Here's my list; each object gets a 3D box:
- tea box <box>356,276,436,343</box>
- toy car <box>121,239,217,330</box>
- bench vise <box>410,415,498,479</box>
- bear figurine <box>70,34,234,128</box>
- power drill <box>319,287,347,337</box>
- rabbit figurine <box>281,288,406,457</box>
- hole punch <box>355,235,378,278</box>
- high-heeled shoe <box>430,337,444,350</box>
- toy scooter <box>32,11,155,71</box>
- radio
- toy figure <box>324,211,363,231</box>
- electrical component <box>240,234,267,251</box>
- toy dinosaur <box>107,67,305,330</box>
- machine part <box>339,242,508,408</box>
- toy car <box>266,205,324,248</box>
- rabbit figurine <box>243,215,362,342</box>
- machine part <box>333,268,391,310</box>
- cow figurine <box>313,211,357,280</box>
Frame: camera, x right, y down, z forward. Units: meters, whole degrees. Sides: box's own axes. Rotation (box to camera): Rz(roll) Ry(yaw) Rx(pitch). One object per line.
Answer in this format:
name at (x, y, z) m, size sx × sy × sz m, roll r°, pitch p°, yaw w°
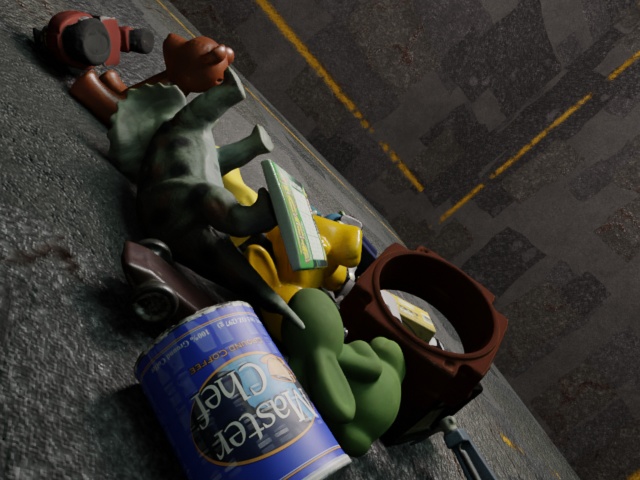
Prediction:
tea box at (0.134, 0.150, 1.062) m, size 0.170 × 0.068 × 0.098 m, roll 28°, pitch 13°, yaw -5°
toy car at (-0.112, 0.077, 0.501) m, size 0.202 × 0.053 × 0.089 m, roll 46°, pitch 9°, yaw -35°
bench vise at (0.236, 0.357, 0.735) m, size 0.223 × 0.129 × 0.241 m, roll 28°, pitch 30°, yaw -59°
bear figurine at (-0.224, -0.231, 0.754) m, size 0.132 × 0.196 × 0.120 m, roll 45°, pitch 14°, yaw -14°
power drill at (0.040, 0.145, 0.838) m, size 0.232 × 0.086 × 0.207 m, roll 51°, pitch 18°, yaw 25°
rabbit figurine at (0.003, 0.140, 0.585) m, size 0.170 × 0.121 × 0.159 m, roll 61°, pitch 28°, yaw -19°
hole punch at (0.067, 0.044, 1.152) m, size 0.142 × 0.116 × 0.092 m, roll 46°, pitch 4°, yaw -26°
high-heeled shoe at (0.239, 0.278, 1.120) m, size 0.248 × 0.086 × 0.145 m, roll 26°, pitch 23°, yaw -46°
toy scooter at (-0.342, -0.290, 0.774) m, size 0.135 × 0.075 × 0.184 m, roll 13°, pitch 24°, yaw 14°
radio at (0.168, 0.242, 0.830) m, size 0.073 × 0.131 × 0.229 m, roll 52°, pitch 11°, yaw 27°
toy figure at (0.014, -0.008, 1.046) m, size 0.089 × 0.082 × 0.180 m, roll 64°, pitch -25°, yaw 4°
electrical component at (-0.116, -0.026, 0.867) m, size 0.075 × 0.048 × 0.119 m, roll 48°, pitch 12°, yaw -6°
toy dinosaur at (-0.143, -0.055, 0.605) m, size 0.131 × 0.192 × 0.405 m, roll 55°, pitch 16°, yaw -49°
machine part at (0.141, 0.106, 0.729) m, size 0.202 × 0.087 × 0.201 m, roll 35°, pitch 39°, yaw 14°
toy car at (-0.057, -0.036, 0.937) m, size 0.162 × 0.109 × 0.103 m, roll 47°, pitch -4°, yaw 17°
rabbit figurine at (-0.032, 0.052, 0.705) m, size 0.162 × 0.122 × 0.173 m, roll 23°, pitch 62°, yaw -19°
machine part at (0.072, 0.096, 0.833) m, size 0.138 × 0.039 × 0.084 m, roll 39°, pitch 22°, yaw -31°
cow figurine at (-0.001, -0.003, 0.870) m, size 0.068 × 0.098 × 0.167 m, roll 1°, pitch -28°, yaw 49°
